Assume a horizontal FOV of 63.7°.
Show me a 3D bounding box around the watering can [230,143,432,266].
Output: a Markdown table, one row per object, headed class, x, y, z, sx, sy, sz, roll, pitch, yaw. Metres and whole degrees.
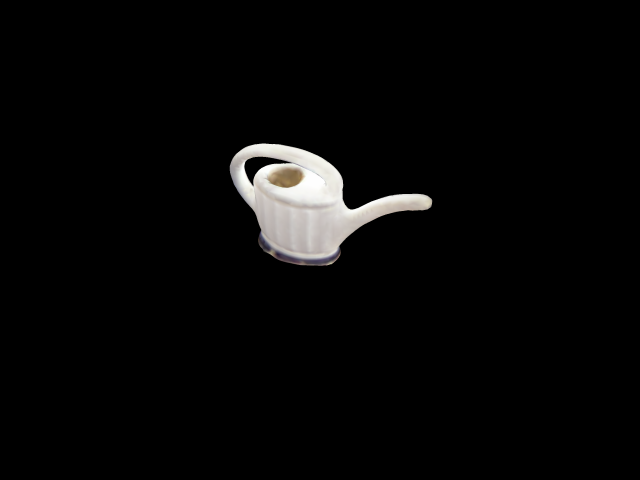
| class | x | y | z | sx | sy | sz | roll | pitch | yaw |
| --- | --- | --- | --- | --- | --- | --- | --- | --- | --- |
| watering can | 0.003 | -0.043 | 0.850 | 0.349 | 0.219 | 0.106 | 20 | 47 | 19 |
